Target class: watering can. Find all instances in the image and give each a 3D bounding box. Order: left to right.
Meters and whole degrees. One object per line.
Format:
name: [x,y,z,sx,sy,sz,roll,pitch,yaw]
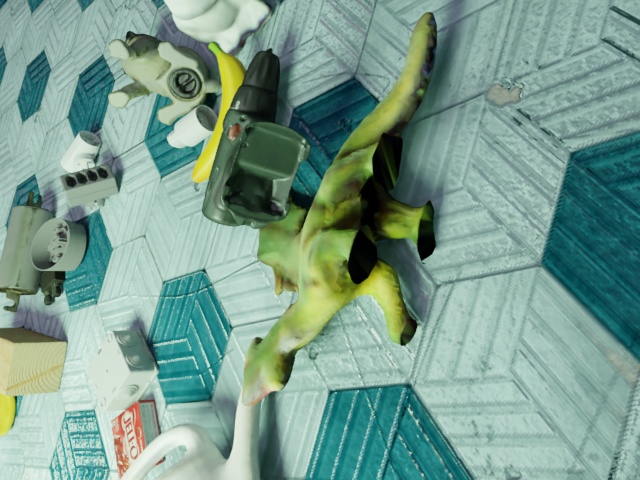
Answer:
watering can: [-0.113,0.286,0.550,0.347,0.103,0.228,-49,58,3]

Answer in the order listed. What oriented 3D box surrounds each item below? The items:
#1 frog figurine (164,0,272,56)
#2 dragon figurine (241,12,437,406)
frog figurine: [-0.162,-0.339,0.713,0.136,0.158,0.124,-11,70,39]
dragon figurine: [0.002,-0.028,0.547,0.242,0.121,0.415,-2,69,48]
